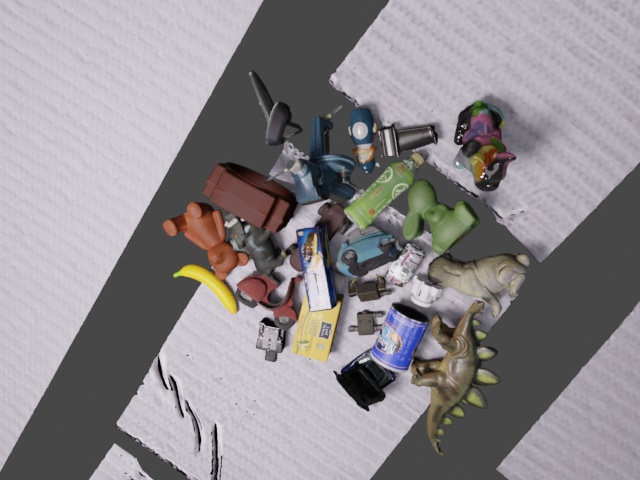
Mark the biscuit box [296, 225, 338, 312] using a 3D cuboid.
[{"bbox_3d":[-0.006,0.068,1.288,0.063,0.059,0.202,-10,91,18],"label":"biscuit box"}]

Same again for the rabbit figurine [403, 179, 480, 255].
[{"bbox_3d":[0.270,-0.060,1.273,0.159,0.121,0.170,-47,73,21],"label":"rabbit figurine"}]

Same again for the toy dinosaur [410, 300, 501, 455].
[{"bbox_3d":[0.323,0.340,1.316,0.199,0.105,0.470,20,118,7],"label":"toy dinosaur"}]

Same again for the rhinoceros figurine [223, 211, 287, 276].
[{"bbox_3d":[-0.164,0.001,1.329,0.112,0.073,0.190,-35,108,-9],"label":"rhinoceros figurine"}]

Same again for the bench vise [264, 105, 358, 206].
[{"bbox_3d":[0.000,-0.191,1.250,0.129,0.223,0.240,-17,67,48],"label":"bench vise"}]

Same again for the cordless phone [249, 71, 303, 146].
[{"bbox_3d":[-0.119,-0.314,1.252,0.089,0.146,0.184,-26,98,5],"label":"cordless phone"}]

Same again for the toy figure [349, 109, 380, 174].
[{"bbox_3d":[0.103,-0.233,1.281,0.064,0.058,0.154,5,106,48],"label":"toy figure"}]

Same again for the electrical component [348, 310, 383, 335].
[{"bbox_3d":[0.117,0.211,1.376,0.094,0.021,0.063,-5,99,11],"label":"electrical component"}]

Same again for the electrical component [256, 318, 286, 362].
[{"bbox_3d":[-0.130,0.270,1.415,0.075,0.048,0.119,14,101,7],"label":"electrical component"}]

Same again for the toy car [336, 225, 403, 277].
[{"bbox_3d":[0.111,0.016,1.300,0.162,0.109,0.103,-26,60,15],"label":"toy car"}]

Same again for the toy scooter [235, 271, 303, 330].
[{"bbox_3d":[-0.119,0.131,1.372,0.184,0.075,0.135,31,90,9],"label":"toy scooter"}]

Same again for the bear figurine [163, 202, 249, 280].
[{"bbox_3d":[-0.279,0.007,1.351,0.120,0.132,0.195,-29,89,19],"label":"bear figurine"}]

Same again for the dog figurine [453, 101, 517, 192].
[{"bbox_3d":[0.358,-0.206,1.161,0.109,0.219,0.191,2,102,5],"label":"dog figurine"}]

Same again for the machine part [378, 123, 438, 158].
[{"bbox_3d":[0.209,-0.240,1.271,0.139,0.039,0.084,-6,94,12],"label":"machine part"}]

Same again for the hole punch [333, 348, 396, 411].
[{"bbox_3d":[0.118,0.355,1.380,0.142,0.092,0.116,47,134,-5],"label":"hole punch"}]

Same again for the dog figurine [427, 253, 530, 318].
[{"bbox_3d":[0.367,0.065,1.259,0.191,0.121,0.172,31,104,3],"label":"dog figurine"}]

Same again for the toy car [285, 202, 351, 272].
[{"bbox_3d":[-0.003,-0.004,1.340,0.089,0.053,0.202,42,104,15],"label":"toy car"}]

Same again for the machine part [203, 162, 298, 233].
[{"bbox_3d":[-0.157,-0.105,1.270,0.201,0.201,0.087,27,102,3],"label":"machine part"}]

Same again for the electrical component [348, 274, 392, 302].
[{"bbox_3d":[0.122,0.120,1.338,0.102,0.078,0.045,-13,64,15],"label":"electrical component"}]

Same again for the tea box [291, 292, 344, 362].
[{"bbox_3d":[-0.005,0.213,1.373,0.098,0.068,0.169,13,101,8],"label":"tea box"}]
